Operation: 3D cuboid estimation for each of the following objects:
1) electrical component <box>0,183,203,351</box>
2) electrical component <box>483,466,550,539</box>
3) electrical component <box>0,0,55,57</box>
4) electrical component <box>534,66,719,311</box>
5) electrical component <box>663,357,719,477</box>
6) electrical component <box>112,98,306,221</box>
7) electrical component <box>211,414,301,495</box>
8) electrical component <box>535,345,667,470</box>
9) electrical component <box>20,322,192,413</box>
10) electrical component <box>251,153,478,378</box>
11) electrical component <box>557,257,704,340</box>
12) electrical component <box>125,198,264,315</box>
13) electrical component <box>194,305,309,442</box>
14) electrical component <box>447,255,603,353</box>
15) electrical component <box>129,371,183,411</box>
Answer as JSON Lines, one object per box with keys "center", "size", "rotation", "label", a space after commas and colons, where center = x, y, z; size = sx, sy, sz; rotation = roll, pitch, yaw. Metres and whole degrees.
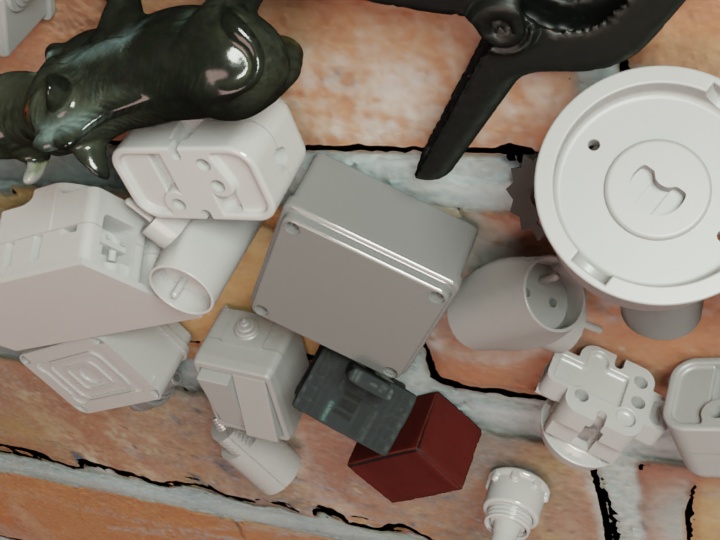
{"center": [-0.208, 0.001, 0.724], "size": [0.186, 0.060, 0.105], "rotation": [-11, 155, 32], "label": "electrical component"}
{"center": [0.111, 0.180, 0.795], "size": [0.048, 0.062, 0.048], "rotation": [15, 142, 13], "label": "electrical component"}
{"center": [-0.214, -0.171, 0.572], "size": [0.100, 0.048, 0.099], "rotation": [24, 143, 3], "label": "electrical component"}
{"center": [0.135, -0.032, 0.495], "size": [0.108, 0.108, 0.060], "rotation": [16, 172, 13], "label": "electrical component"}
{"center": [0.233, 0.089, 0.624], "size": [0.095, 0.053, 0.059], "rotation": [-5, 134, 34], "label": "electrical component"}
{"center": [-0.083, -0.068, 0.611], "size": [0.095, 0.059, 0.053], "rotation": [3, 137, 27], "label": "electrical component"}
{"center": [-0.091, 0.143, 0.880], "size": [0.043, 0.043, 0.081], "rotation": [-17, 126, 42], "label": "electrical component"}
{"center": [0.146, 0.089, 0.671], "size": [0.078, 0.058, 0.057], "rotation": [25, 142, 6], "label": "electrical component"}
{"center": [-0.195, 0.060, 0.829], "size": [0.113, 0.057, 0.078], "rotation": [-15, 127, 41], "label": "electrical component"}
{"center": [0.000, 0.000, 0.648], "size": [0.109, 0.056, 0.108], "rotation": [26, 143, 0], "label": "electrical component"}
{"center": [0.143, -0.007, 0.568], "size": [0.079, 0.044, 0.077], "rotation": [10, 140, 19], "label": "electrical component"}
{"center": [-0.107, -0.025, 0.661], "size": [0.079, 0.077, 0.043], "rotation": [39, 141, -16], "label": "electrical component"}
{"center": [-0.077, 0.074, 0.775], "size": [0.062, 0.061, 0.096], "rotation": [10, 140, 19], "label": "electrical component"}
{"center": [0.104, 0.026, 0.627], "size": [0.079, 0.043, 0.077], "rotation": [19, 160, -24], "label": "electrical component"}
{"center": [-0.166, 0.093, 0.872], "size": [0.061, 0.035, 0.035], "rotation": [-21, 123, 41], "label": "electrical component"}
